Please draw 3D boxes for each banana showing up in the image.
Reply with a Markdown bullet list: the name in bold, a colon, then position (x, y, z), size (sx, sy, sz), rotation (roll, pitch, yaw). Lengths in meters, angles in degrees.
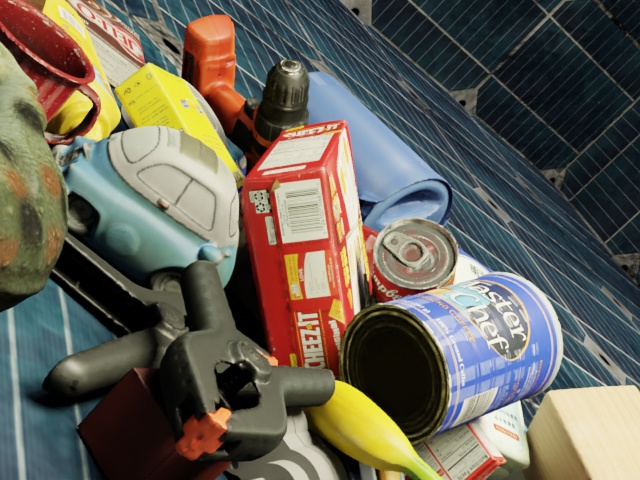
- **banana**: position (0.015, 0.124, 0.713), size (0.069, 0.037, 0.198), rotation (56, -12, -12)

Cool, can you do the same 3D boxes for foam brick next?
- **foam brick**: position (-0.084, 0.107, 0.594), size (0.053, 0.051, 0.078), rotation (52, 18, 24)

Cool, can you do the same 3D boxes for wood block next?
- **wood block**: position (0.244, 0.224, 0.846), size (0.090, 0.091, 0.206), rotation (-1, 42, -19)

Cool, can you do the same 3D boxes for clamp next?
- **clamp**: position (-0.105, 0.065, 0.672), size (0.209, 0.036, 0.165), rotation (31, 20, -35)
- **clamp**: position (-0.040, 0.081, 0.601), size (0.120, 0.039, 0.171), rotation (34, 20, -11)

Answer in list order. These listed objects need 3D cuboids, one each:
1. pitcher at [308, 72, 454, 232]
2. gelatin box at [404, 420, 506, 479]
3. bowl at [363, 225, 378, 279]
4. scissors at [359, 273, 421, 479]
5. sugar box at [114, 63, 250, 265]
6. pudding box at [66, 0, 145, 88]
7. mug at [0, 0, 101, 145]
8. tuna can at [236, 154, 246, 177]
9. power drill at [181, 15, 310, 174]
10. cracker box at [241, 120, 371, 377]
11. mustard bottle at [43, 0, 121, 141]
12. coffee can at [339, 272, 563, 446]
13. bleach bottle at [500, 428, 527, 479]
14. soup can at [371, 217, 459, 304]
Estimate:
- **pitcher**: position (0.045, -0.090, 1.278), size (0.243, 0.145, 0.149), rotation (52, -18, 34)
- **gelatin box**: position (0.093, 0.164, 0.849), size (0.089, 0.073, 0.030), rotation (54, 17, 29)
- **bowl**: position (0.068, 0.058, 1.086), size (0.162, 0.055, 0.162), rotation (40, 16, -15)
- **scissors**: position (0.056, 0.129, 0.834), size (0.096, 0.016, 0.201), rotation (48, 33, -37)
- **sugar box**: position (-0.103, -0.062, 0.916), size (0.176, 0.048, 0.093), rotation (56, 11, 8)
- **pudding box**: position (-0.225, -0.204, 1.047), size (0.113, 0.039, 0.090), rotation (34, 19, -32)
- **mug**: position (-0.213, -0.110, 0.763), size (0.117, 0.082, 0.093), rotation (33, 20, -35)
- **tuna can**: position (-0.049, -0.068, 1.155), size (0.086, 0.034, 0.086), rotation (40, 16, -15)
- **power drill**: position (-0.074, -0.140, 1.054), size (0.057, 0.185, 0.188), rotation (-16, 52, -26)
- **cracker box**: position (-0.006, 0.001, 0.884), size (0.213, 0.072, 0.164), rotation (-70, 152, -73)
- **mustard bottle**: position (-0.208, -0.131, 0.870), size (0.096, 0.058, 0.192), rotation (46, 10, -47)
- **coffee can**: position (0.098, 0.085, 0.791), size (0.140, 0.103, 0.103), rotation (-11, 54, -44)
- **bleach bottle**: position (0.175, 0.204, 0.979), size (0.251, 0.068, 0.102), rotation (51, 17, 28)
- **soup can**: position (0.076, 0.038, 0.884), size (0.068, 0.068, 0.102), rotation (54, -19, 28)
